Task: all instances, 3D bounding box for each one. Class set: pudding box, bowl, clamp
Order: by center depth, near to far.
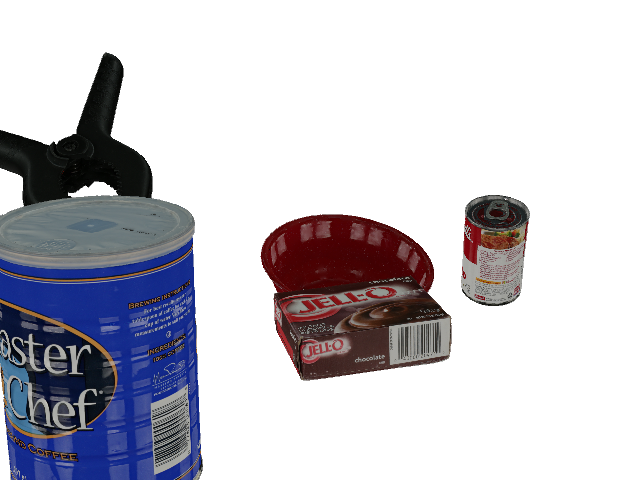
[{"bbox_3d":[0.029,0.062,0.780,0.113,0.039,0.090,-5,19,-13],"label":"pudding box"},{"bbox_3d":[-0.180,-0.065,0.802,0.164,0.036,0.210,-31,56,-26],"label":"clamp"},{"bbox_3d":[0.022,0.040,0.997,0.162,0.055,0.162,6,32,-4],"label":"bowl"}]

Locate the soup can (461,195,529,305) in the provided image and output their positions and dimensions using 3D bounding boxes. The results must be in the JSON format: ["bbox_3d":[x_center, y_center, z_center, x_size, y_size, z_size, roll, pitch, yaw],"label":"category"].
[{"bbox_3d":[0.188,0.011,1.153,0.068,0.102,0.068,-1,34,1],"label":"soup can"}]

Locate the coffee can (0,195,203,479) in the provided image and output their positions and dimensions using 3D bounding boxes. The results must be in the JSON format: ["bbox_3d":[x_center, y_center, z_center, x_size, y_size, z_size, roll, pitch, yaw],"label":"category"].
[{"bbox_3d":[-0.114,0.057,0.551,0.103,0.140,0.103,0,18,0],"label":"coffee can"}]
